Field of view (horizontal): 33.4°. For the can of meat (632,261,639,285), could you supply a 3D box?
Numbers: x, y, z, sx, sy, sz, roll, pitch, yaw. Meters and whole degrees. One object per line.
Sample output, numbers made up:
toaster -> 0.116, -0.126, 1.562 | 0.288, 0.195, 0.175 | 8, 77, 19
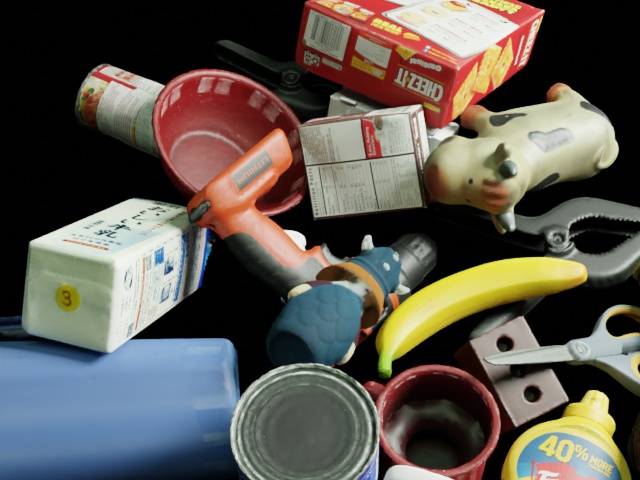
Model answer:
can of meat -> 0.321, 0.054, 0.886 | 0.102, 0.057, 0.084 | 3, 55, -12

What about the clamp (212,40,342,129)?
clamp -> -0.036, -0.144, 1.070 | 0.171, 0.039, 0.120 | 8, 63, 7

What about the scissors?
scissors -> 0.218, 0.103, 0.840 | 0.201, 0.016, 0.096 | -17, 64, -41

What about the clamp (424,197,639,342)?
clamp -> 0.201, 0.002, 0.950 | 0.210, 0.036, 0.164 | -17, 55, -5

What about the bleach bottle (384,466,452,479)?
bleach bottle -> 0.037, 0.284, 0.707 | 0.068, 0.102, 0.250 | 15, 55, 15

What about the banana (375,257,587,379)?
banana -> 0.121, 0.055, 0.879 | 0.197, 0.037, 0.070 | -26, 45, -12

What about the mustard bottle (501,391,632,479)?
mustard bottle -> 0.179, 0.194, 0.795 | 0.096, 0.058, 0.191 | 22, 57, 13

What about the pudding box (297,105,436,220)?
pudding box -> 0.042, -0.069, 0.960 | 0.114, 0.090, 0.039 | -5, 13, 24

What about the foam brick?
foam brick -> 0.152, 0.109, 0.851 | 0.053, 0.051, 0.078 | -24, 74, -14

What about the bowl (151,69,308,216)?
bowl -> -0.088, -0.078, 0.989 | 0.162, 0.055, 0.162 | 16, 53, -23

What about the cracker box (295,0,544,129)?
cracker box -> 0.100, -0.197, 1.040 | 0.164, 0.072, 0.213 | 27, 35, 20

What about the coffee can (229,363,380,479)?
coffee can -> -0.008, 0.168, 0.772 | 0.103, 0.140, 0.103 | -1, 54, 2

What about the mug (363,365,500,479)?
mug -> 0.077, 0.150, 0.818 | 0.117, 0.081, 0.093 | 28, 58, 22

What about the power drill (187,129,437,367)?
power drill -> -0.006, 0.001, 0.902 | 0.184, 0.057, 0.187 | -41, 92, -30

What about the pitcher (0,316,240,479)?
pitcher -> -0.183, 0.129, 0.824 | 0.242, 0.145, 0.149 | -4, 86, -5

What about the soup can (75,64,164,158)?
soup can -> -0.177, -0.124, 1.043 | 0.102, 0.068, 0.068 | 23, 58, 18
